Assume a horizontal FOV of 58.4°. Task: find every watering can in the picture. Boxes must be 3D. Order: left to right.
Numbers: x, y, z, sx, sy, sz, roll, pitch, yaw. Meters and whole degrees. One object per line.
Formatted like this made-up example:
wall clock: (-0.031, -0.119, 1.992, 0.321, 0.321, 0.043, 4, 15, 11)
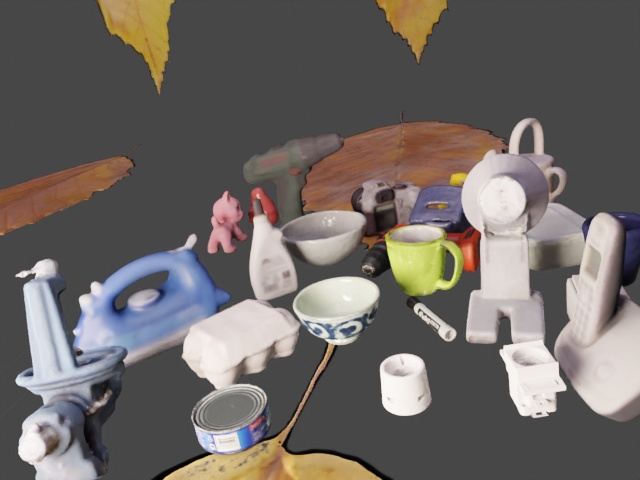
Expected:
watering can: (0.391, -0.136, 1.103, 0.172, 0.194, 0.101, 5, 25, 34)

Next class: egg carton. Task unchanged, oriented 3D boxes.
egg carton: (-0.106, 0.137, 0.779, 0.151, 0.069, 0.107, -25, 25, -36)

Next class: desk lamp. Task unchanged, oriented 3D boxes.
desk lamp: (0.251, 0.000, 0.771, 0.117, 0.214, 0.203, -3, 21, 19)

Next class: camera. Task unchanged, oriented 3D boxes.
camera: (0.131, -0.085, 1.221, 0.143, 0.101, 0.136, -16, 21, -15)

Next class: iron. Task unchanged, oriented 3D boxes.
iron: (-0.272, 0.094, 0.868, 0.259, 0.141, 0.118, -25, 25, -35)

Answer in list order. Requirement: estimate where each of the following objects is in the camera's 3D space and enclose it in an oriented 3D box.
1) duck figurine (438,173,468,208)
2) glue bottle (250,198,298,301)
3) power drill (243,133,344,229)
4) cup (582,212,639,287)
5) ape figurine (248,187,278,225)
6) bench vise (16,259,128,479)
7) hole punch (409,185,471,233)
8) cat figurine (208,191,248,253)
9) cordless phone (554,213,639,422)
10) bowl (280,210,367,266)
duck figurine: (0.294, -0.099, 1.205, 0.078, 0.086, 0.104, -25, 25, -35)
glue bottle: (-0.087, 0.013, 0.954, 0.078, 0.173, 0.037, -16, 21, -17)
power drill: (-0.045, -0.117, 1.233, 0.229, 0.209, 0.076, -4, 21, 16)
cup: (0.436, 0.015, 0.820, 0.118, 0.095, 0.091, -12, 20, -6)
ape figurine: (-0.137, -0.080, 1.345, 0.078, 0.092, 0.075, -23, 24, -31)
bench vise: (-0.275, 0.140, 0.631, 0.122, 0.220, 0.206, -18, 22, -20)
hole punch: (0.231, -0.050, 1.095, 0.108, 0.091, 0.101, 2, 23, 30)
cat figurine: (-0.206, -0.045, 1.247, 0.067, 0.118, 0.128, -4, 21, 15)
cordless phone: (0.303, 0.075, 0.588, 0.094, 0.185, 0.147, -10, 20, 1)
bowl: (0.010, 0.004, 1.076, 0.167, 0.075, 0.167, -9, 20, 3)
